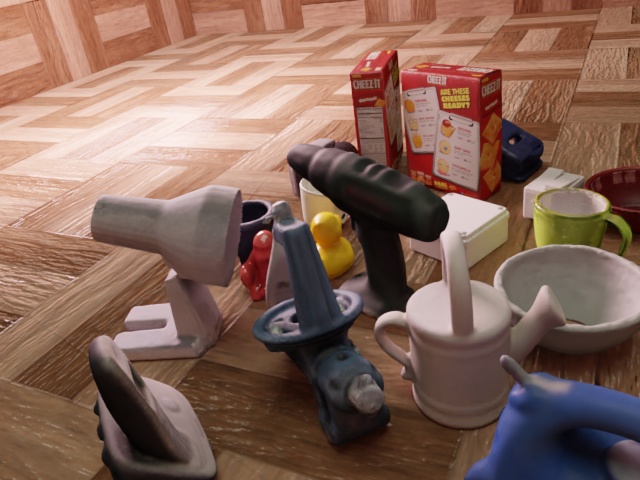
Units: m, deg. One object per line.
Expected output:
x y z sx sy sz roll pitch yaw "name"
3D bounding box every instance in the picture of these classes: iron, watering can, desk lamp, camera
0.243 0.172 0.419 0.257 0.142 0.119 12 36 33 "iron"
0.143 0.078 0.561 0.173 0.194 0.100 -14 29 -9 "watering can"
-0.180 0.037 0.705 0.203 0.214 0.118 -6 29 6 "desk lamp"
0.030 -0.145 1.086 0.142 0.101 0.137 12 35 33 "camera"

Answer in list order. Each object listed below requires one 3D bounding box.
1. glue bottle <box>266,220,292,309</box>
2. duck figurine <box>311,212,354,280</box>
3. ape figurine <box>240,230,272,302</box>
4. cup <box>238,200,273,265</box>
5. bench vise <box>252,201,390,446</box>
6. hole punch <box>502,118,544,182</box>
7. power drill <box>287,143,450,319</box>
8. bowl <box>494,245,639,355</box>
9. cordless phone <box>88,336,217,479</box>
-0.037 0.033 0.714 0.078 0.173 0.037 -5 29 7 "glue bottle"
0.008 0.003 0.844 0.077 0.086 0.105 6 32 25 "duck figurine"
-0.076 0.030 0.814 0.077 0.092 0.076 1 31 17 "ape figurine"
-0.114 -0.005 0.883 0.117 0.095 0.092 14 36 35 "cup"
0.009 0.076 0.576 0.122 0.220 0.206 -30 35 -33 "bench vise"
0.350 -0.168 1.047 0.100 0.091 0.109 17 38 38 "hole punch"
0.056 -0.011 0.729 0.228 0.209 0.076 17 38 38 "power drill"
0.282 0.077 0.647 0.167 0.075 0.167 -7 29 4 "bowl"
-0.171 0.147 0.536 0.094 0.185 0.147 -22 32 -22 "cordless phone"
